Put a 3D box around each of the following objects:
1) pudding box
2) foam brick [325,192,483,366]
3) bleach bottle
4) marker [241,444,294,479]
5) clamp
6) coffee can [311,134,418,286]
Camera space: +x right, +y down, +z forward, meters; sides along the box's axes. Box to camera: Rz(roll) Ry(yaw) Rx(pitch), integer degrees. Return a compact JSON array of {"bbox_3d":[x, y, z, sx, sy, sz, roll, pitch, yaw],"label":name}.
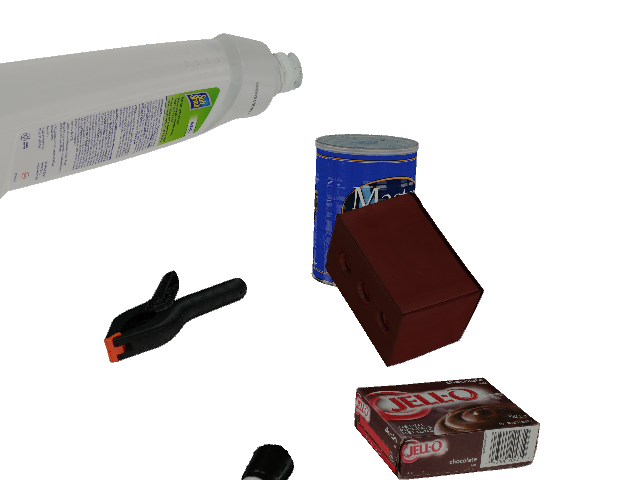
[{"bbox_3d":[0.092,0.138,0.799,0.113,0.039,0.090,0,16,-20],"label":"pudding box"},{"bbox_3d":[0.045,0.022,0.604,0.051,0.078,0.053,-18,-34,-23],"label":"foam brick"},{"bbox_3d":[-0.132,-0.100,0.789,0.250,0.068,0.103,-14,-24,-25],"label":"bleach bottle"},{"bbox_3d":[-0.037,0.117,0.418,0.020,0.020,0.121,0,23,20],"label":"marker"},{"bbox_3d":[-0.162,0.079,1.165,0.120,0.039,0.171,-6,25,32],"label":"clamp"},{"bbox_3d":[0.044,-0.031,1.075,0.103,0.140,0.103,2,13,-1],"label":"coffee can"}]
